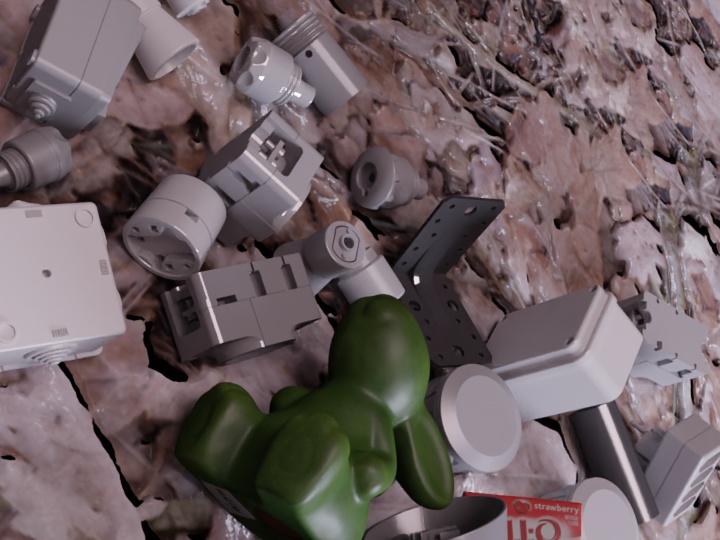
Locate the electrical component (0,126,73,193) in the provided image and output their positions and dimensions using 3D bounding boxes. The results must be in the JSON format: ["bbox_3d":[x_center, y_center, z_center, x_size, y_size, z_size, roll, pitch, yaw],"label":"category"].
[{"bbox_3d":[-0.208,-0.063,0.656,0.061,0.035,0.035,-35,96,-41],"label":"electrical component"}]

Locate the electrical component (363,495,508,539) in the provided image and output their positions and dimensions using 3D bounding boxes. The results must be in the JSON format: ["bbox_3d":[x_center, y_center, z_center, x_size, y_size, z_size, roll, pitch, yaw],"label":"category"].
[{"bbox_3d":[0.052,0.188,0.722,0.099,0.099,0.064,2,77,-39],"label":"electrical component"}]

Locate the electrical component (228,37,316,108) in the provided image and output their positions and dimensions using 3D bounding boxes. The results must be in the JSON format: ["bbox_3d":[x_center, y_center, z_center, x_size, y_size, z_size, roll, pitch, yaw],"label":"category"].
[{"bbox_3d":[-0.063,-0.142,0.802,0.062,0.043,0.043,26,57,-30],"label":"electrical component"}]

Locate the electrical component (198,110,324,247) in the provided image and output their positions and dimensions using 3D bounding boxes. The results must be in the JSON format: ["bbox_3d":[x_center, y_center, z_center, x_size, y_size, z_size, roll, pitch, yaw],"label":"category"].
[{"bbox_3d":[-0.072,-0.057,0.727,0.056,0.089,0.050,42,51,-18],"label":"electrical component"}]

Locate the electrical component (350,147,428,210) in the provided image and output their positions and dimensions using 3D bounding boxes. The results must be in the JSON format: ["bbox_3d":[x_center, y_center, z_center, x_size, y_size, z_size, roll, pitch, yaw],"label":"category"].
[{"bbox_3d":[0.027,-0.068,0.844,0.062,0.048,0.048,9,66,-44],"label":"electrical component"}]

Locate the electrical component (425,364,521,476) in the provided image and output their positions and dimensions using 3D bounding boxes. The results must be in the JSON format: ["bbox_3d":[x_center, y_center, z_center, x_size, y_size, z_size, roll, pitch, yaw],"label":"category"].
[{"bbox_3d":[0.077,0.114,0.803,0.080,0.051,0.080,16,62,-34],"label":"electrical component"}]

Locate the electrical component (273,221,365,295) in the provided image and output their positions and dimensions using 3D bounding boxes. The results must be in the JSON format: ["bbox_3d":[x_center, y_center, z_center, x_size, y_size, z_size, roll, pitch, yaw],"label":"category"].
[{"bbox_3d":[-0.027,-0.009,0.759,0.044,0.065,0.044,16,62,-34],"label":"electrical component"}]

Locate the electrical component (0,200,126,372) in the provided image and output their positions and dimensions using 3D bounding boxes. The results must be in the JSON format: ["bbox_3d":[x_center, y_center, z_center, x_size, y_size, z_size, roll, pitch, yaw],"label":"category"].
[{"bbox_3d":[-0.192,0.009,0.629,0.100,0.048,0.099,-7,77,-41],"label":"electrical component"}]

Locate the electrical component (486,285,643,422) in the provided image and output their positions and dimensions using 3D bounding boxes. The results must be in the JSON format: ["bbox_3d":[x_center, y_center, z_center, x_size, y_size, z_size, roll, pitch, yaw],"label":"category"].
[{"bbox_3d":[0.154,0.066,0.844,0.057,0.113,0.078,48,49,-17],"label":"electrical component"}]

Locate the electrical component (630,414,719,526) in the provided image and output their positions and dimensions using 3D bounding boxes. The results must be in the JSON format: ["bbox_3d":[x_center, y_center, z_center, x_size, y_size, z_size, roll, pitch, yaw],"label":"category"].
[{"bbox_3d":[0.259,0.160,0.924,0.047,0.083,0.076,-17,45,-42],"label":"electrical component"}]

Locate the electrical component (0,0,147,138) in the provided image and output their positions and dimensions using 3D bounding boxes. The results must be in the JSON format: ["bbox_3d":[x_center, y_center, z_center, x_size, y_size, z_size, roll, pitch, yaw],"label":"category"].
[{"bbox_3d":[-0.183,-0.131,0.685,0.061,0.062,0.096,27,57,-28],"label":"electrical component"}]

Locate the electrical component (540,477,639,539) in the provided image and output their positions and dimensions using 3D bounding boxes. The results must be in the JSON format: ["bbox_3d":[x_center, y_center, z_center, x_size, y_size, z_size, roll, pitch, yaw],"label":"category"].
[{"bbox_3d":[0.177,0.207,0.846,0.080,0.051,0.080,16,62,-34],"label":"electrical component"}]

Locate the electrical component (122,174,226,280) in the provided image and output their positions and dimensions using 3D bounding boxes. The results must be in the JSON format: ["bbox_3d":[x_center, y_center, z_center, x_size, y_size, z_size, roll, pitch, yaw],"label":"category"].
[{"bbox_3d":[-0.119,-0.029,0.701,0.055,0.055,0.047,42,47,-18],"label":"electrical component"}]

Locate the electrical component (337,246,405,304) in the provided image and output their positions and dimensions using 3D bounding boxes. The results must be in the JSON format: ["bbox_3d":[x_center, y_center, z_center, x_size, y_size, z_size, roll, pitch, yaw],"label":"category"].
[{"bbox_3d":[0.000,0.000,0.795,0.040,0.040,0.078,-38,97,-42],"label":"electrical component"}]

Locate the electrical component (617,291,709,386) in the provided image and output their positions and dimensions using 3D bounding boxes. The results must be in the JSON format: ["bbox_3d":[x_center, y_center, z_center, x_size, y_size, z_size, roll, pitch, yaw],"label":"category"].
[{"bbox_3d":[0.264,0.065,0.973,0.089,0.056,0.050,27,57,-28],"label":"electrical component"}]

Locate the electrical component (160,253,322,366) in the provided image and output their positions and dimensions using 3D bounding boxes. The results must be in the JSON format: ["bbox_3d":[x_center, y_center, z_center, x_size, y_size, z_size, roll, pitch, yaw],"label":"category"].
[{"bbox_3d":[-0.077,0.029,0.713,0.089,0.050,0.055,-12,80,-42],"label":"electrical component"}]

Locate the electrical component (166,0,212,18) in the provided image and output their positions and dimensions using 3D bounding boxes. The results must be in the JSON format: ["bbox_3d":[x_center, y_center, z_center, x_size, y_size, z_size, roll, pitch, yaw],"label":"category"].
[{"bbox_3d":[-0.133,-0.216,0.778,0.044,0.044,0.065,-38,102,-42],"label":"electrical component"}]

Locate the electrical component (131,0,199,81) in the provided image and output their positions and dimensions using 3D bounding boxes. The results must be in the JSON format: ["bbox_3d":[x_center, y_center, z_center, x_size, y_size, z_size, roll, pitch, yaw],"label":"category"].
[{"bbox_3d":[-0.149,-0.170,0.745,0.065,0.044,0.044,51,48,-4],"label":"electrical component"}]

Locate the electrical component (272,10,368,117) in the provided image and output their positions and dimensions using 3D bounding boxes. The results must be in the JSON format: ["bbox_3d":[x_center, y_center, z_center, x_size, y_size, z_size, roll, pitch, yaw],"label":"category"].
[{"bbox_3d":[-0.036,-0.164,0.832,0.081,0.043,0.043,50,49,-11],"label":"electrical component"}]
